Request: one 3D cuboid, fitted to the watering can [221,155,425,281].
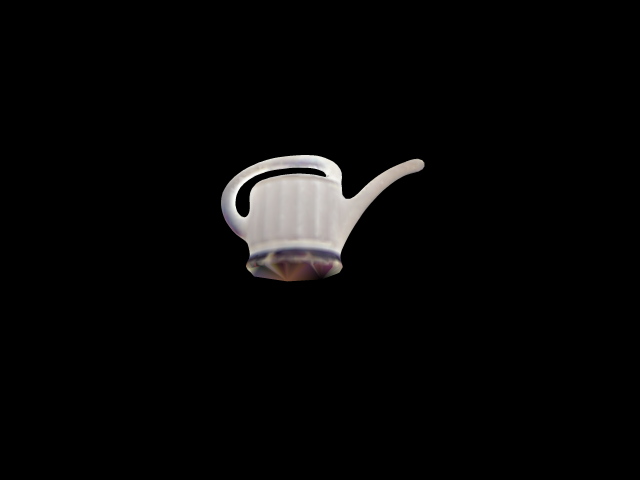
[{"bbox_3d":[0.003,-0.043,0.850,0.347,0.228,0.102,-3,-21,7],"label":"watering can"}]
